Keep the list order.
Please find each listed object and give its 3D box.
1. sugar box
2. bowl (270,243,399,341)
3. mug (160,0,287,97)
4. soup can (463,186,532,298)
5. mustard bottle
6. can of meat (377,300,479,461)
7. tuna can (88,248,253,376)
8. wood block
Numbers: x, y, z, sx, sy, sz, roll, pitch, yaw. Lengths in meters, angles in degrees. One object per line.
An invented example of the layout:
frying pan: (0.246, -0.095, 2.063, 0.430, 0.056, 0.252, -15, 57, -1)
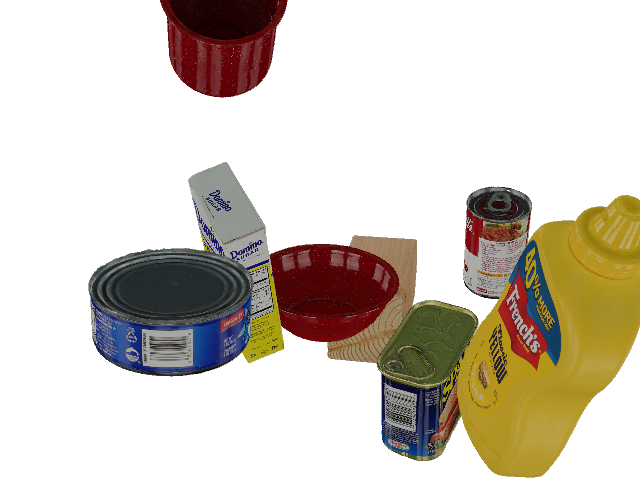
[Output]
sugar box: (-0.076, 0.024, 0.977, 0.048, 0.093, 0.176, -23, -40, -11)
bowl: (0.004, 0.064, 1.166, 0.162, 0.055, 0.162, 1, 28, -1)
mug: (-0.068, -0.171, 0.815, 0.093, 0.117, 0.081, 35, -24, 10)
soup can: (0.188, 0.003, 1.140, 0.068, 0.102, 0.068, -2, 34, 1)
mustard bottle: (0.134, 0.046, 0.597, 0.058, 0.096, 0.192, 6, -43, -12)
can of meat: (0.086, 0.112, 0.851, 0.057, 0.084, 0.102, 14, 37, 22)
tuna can: (-0.078, 0.037, 0.565, 0.086, 0.034, 0.086, 2, 24, -1)
wood block: (0.070, 0.071, 1.370, 0.091, 0.090, 0.206, 4, 21, 8)
